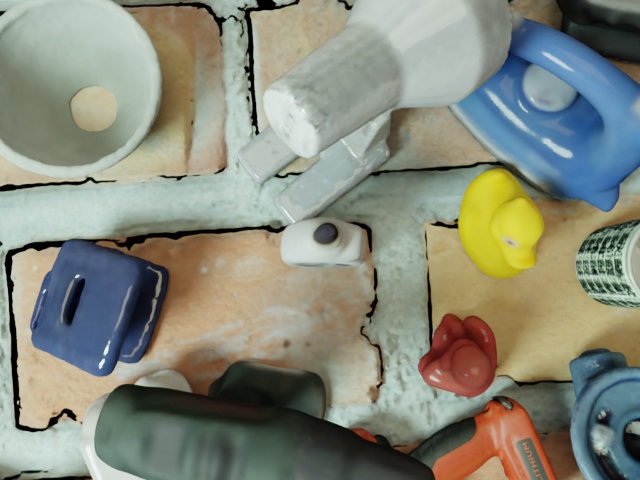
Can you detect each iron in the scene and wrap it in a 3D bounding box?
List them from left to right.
[{"bbox_3d":[0.197,-0.141,0.509,0.258,0.141,0.119,36,85,2],"label":"iron"}]

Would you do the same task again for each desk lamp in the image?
[{"bbox_3d":[0.031,-0.113,0.465,0.203,0.213,0.118,-40,87,-5],"label":"desk lamp"}]

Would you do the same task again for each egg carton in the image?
[{"bbox_3d":[-0.142,0.197,0.504,0.107,0.069,0.150,-26,86,-4],"label":"egg carton"}]

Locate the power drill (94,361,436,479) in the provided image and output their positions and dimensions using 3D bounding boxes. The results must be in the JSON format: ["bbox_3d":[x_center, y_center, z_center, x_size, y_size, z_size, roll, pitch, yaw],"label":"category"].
[{"bbox_3d":[-0.039,0.148,0.442,0.229,0.208,0.076,8,85,-1],"label":"power drill"}]

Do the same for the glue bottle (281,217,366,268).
[{"bbox_3d":[0.004,0.002,0.474,0.078,0.173,0.037,3,85,-1],"label":"glue bottle"}]

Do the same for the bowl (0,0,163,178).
[{"bbox_3d":[-0.221,-0.134,0.528,0.167,0.074,0.167,0,85,-2],"label":"bowl"}]

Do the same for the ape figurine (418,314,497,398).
[{"bbox_3d":[0.128,0.108,0.510,0.078,0.092,0.076,-24,86,-4],"label":"ape figurine"}]

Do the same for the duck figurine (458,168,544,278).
[{"bbox_3d":[0.173,-0.018,0.525,0.077,0.086,0.104,-8,85,-2],"label":"duck figurine"}]

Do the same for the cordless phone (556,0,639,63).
[{"bbox_3d":[0.303,-0.235,0.499,0.147,0.185,0.094,4,85,-1],"label":"cordless phone"}]

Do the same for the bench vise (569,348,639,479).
[{"bbox_3d":[0.279,0.196,0.442,0.121,0.219,0.207,-23,86,-3],"label":"bench vise"}]

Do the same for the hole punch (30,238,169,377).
[{"bbox_3d":[-0.200,0.059,0.504,0.101,0.091,0.109,16,85,0],"label":"hole punch"}]
